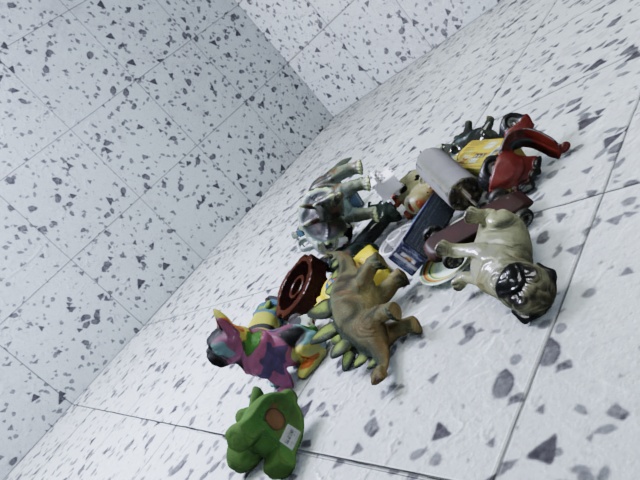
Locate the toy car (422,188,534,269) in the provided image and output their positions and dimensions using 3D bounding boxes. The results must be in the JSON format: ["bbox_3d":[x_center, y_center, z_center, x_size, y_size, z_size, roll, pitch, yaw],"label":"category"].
[{"bbox_3d":[0.275,-0.020,0.934,0.202,0.053,0.089,-29,36,-2],"label":"toy car"}]

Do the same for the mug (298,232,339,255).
[{"bbox_3d":[-0.003,-0.004,1.328,0.110,0.080,0.107,-23,24,-2],"label":"mug"}]

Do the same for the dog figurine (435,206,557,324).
[{"bbox_3d":[0.292,0.028,0.787,0.172,0.121,0.191,-49,30,-10],"label":"dog figurine"}]

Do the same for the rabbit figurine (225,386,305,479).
[{"bbox_3d":[-0.110,0.325,0.917,0.170,0.121,0.159,-49,15,39],"label":"rabbit figurine"}]

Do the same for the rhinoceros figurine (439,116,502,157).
[{"bbox_3d":[0.372,-0.235,1.330,0.112,0.073,0.190,-59,21,-17],"label":"rhinoceros figurine"}]

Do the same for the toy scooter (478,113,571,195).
[{"bbox_3d":[0.389,-0.156,1.017,0.135,0.075,0.184,20,74,26],"label":"toy scooter"}]

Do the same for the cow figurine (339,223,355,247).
[{"bbox_3d":[0.052,-0.031,1.459,0.098,0.068,0.167,-22,-20,-6],"label":"cow figurine"}]

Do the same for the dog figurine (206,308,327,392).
[{"bbox_3d":[-0.116,0.201,1.072,0.191,0.219,0.108,-45,18,-5],"label":"dog figurine"}]

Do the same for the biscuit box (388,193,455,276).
[{"bbox_3d":[0.207,-0.015,1.070,0.203,0.063,0.059,-48,-7,-47],"label":"biscuit box"}]

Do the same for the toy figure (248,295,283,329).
[{"bbox_3d":[-0.137,0.210,1.359,0.089,0.082,0.180,-34,15,37],"label":"toy figure"}]

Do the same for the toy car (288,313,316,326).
[{"bbox_3d":[-0.090,0.237,1.217,0.202,0.056,0.073,-39,22,19],"label":"toy car"}]

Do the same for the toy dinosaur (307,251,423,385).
[{"bbox_3d":[0.068,0.116,1.014,0.198,0.105,0.472,-39,22,18],"label":"toy dinosaur"}]

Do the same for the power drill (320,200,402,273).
[{"bbox_3d":[0.098,-0.003,1.346,0.207,0.086,0.232,-46,17,-20],"label":"power drill"}]

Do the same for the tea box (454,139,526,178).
[{"bbox_3d":[0.355,-0.162,1.159,0.098,0.068,0.170,-42,14,-3],"label":"tea box"}]

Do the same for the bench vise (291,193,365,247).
[{"bbox_3d":[0.016,-0.077,1.685,0.241,0.128,0.224,-31,19,15],"label":"bench vise"}]

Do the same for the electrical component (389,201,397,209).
[{"bbox_3d":[0.176,-0.072,1.450,0.063,0.021,0.094,-36,17,25],"label":"electrical component"}]

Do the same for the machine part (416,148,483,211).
[{"bbox_3d":[0.268,-0.130,1.128,0.079,0.079,0.243,-41,32,8],"label":"machine part"}]

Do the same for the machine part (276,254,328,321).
[{"bbox_3d":[-0.045,0.122,1.331,0.179,0.056,0.179,-50,22,30],"label":"machine part"}]

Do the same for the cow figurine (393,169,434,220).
[{"bbox_3d":[0.241,-0.116,1.302,0.127,0.085,0.195,-43,13,24],"label":"cow figurine"}]

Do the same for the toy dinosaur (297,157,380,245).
[{"bbox_3d":[0.029,-0.109,1.319,0.192,0.131,0.405,-14,22,0],"label":"toy dinosaur"}]
